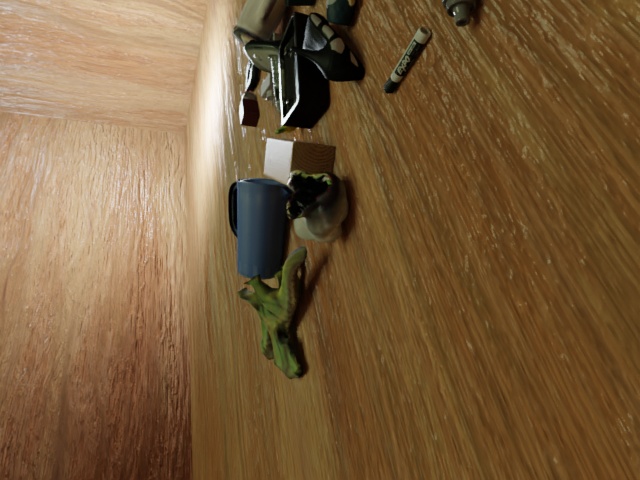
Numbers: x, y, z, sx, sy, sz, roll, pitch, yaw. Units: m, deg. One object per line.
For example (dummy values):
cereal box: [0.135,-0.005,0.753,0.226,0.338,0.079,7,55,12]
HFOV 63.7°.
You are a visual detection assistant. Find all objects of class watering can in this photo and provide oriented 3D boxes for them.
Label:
watering can: [-0.161,-0.641,1.450,0.223,0.103,0.352,-61,19,10]

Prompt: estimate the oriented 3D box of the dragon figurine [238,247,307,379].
dragon figurine: [-0.074,0.177,1.125,0.404,0.123,0.245,-42,65,64]

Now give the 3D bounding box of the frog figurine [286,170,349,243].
frog figurine: [0.003,-0.049,0.964,0.140,0.122,0.156,65,-178,38]
